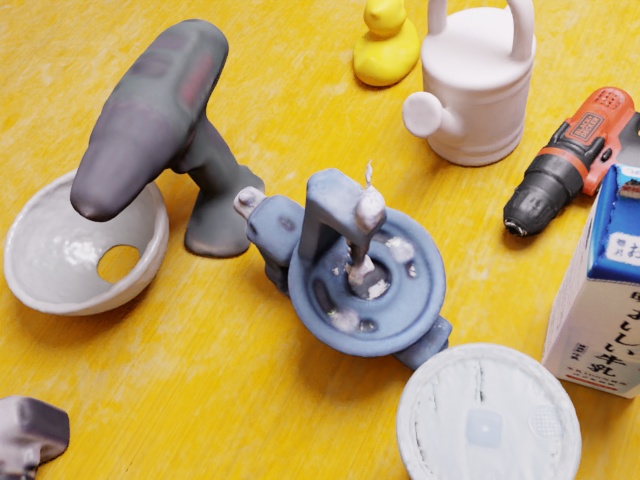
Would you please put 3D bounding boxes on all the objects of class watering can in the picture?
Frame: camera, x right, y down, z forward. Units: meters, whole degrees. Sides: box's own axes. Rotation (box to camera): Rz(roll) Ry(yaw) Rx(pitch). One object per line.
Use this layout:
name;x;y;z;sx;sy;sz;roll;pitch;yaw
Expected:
watering can;0.139;-0.156;0.515;0.100;0.194;0.173;9;64;18

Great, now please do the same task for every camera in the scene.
camera;-0.290;0.206;0.462;0.143;0.101;0.136;-19;59;2

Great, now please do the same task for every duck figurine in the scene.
duck figurine;0.071;-0.233;0.637;0.077;0.086;0.105;15;65;20

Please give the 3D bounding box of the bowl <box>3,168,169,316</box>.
bowl;-0.218;0.009;0.573;0.167;0.075;0.167;-5;60;10

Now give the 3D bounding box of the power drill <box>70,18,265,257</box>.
power drill;-0.120;-0.072;0.518;0.075;0.209;0.229;2;62;14

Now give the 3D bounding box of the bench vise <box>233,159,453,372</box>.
bench vise;-0.001;0.012;0.437;0.206;0.220;0.121;15;65;20
